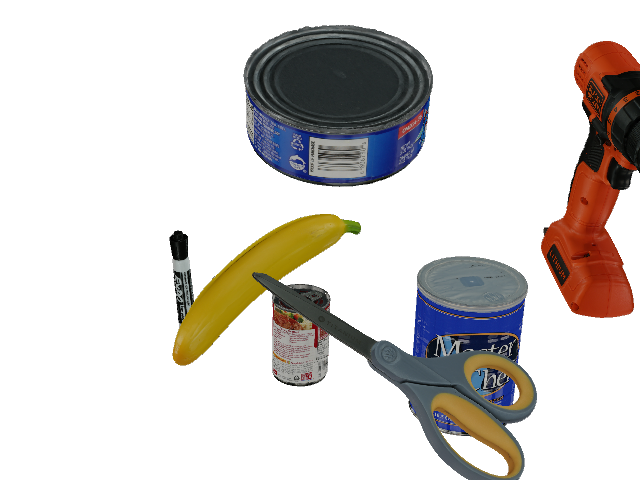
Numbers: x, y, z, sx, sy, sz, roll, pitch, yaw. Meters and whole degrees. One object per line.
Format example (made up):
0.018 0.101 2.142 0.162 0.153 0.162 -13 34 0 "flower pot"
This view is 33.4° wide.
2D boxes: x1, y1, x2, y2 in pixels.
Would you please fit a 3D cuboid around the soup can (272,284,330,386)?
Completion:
-0.023 0.111 1.255 0.068 0.102 0.068 1 25 -1 "soup can"

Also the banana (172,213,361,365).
-0.051 0.034 0.891 0.198 0.037 0.069 -36 -42 -3 "banana"

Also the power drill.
0.226 -0.036 0.810 0.057 0.188 0.184 2 34 -6 "power drill"

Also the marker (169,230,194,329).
-0.141 0.044 1.098 0.020 0.121 0.020 -2 30 1 "marker"

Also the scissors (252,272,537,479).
0.057 0.068 0.668 0.096 0.202 0.016 -38 -11 -37 "scissors"

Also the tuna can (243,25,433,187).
0.008 -0.063 0.492 0.086 0.034 0.086 1 42 -1 "tuna can"

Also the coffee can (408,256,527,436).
0.139 0.100 1.020 0.103 0.140 0.103 1 25 -1 "coffee can"
